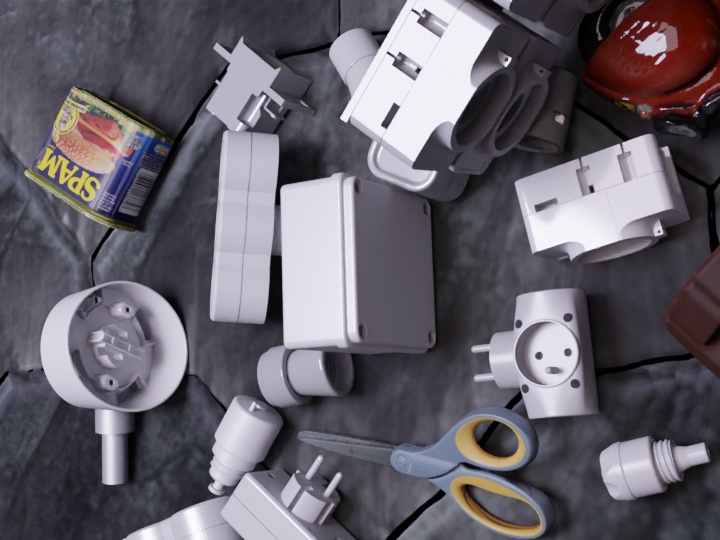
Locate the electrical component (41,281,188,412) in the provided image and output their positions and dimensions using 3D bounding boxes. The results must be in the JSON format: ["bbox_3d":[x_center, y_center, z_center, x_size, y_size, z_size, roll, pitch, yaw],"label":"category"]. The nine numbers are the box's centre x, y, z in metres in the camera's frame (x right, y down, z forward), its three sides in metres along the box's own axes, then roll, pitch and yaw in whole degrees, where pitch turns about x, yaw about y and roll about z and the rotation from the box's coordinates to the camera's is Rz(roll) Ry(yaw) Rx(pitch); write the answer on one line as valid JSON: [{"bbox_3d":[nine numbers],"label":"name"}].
[{"bbox_3d":[-0.188,0.059,0.816,0.064,0.099,0.099,-8,80,34],"label":"electrical component"}]

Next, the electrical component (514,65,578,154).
[{"bbox_3d":[0.110,-0.105,0.691,0.055,0.055,0.047,14,87,30],"label":"electrical component"}]

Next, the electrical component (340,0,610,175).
[{"bbox_3d":[0.082,-0.144,0.601,0.060,0.105,0.186,39,110,21],"label":"electrical component"}]

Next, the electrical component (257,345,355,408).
[{"bbox_3d":[-0.038,0.072,0.757,0.055,0.045,0.045,-15,77,27],"label":"electrical component"}]

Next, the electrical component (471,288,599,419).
[{"bbox_3d":[0.107,0.055,0.678,0.079,0.044,0.077,-10,79,29],"label":"electrical component"}]

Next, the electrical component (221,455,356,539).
[{"bbox_3d":[-0.039,0.164,0.745,0.083,0.047,0.075,38,103,27],"label":"electrical component"}]

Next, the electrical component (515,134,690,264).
[{"bbox_3d":[0.150,-0.038,0.662,0.089,0.050,0.055,-19,75,26],"label":"electrical component"}]

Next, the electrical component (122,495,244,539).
[{"bbox_3d":[-0.138,0.225,0.790,0.138,0.052,0.073,-28,71,24],"label":"electrical component"}]

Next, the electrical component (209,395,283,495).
[{"bbox_3d":[-0.087,0.128,0.781,0.040,0.040,0.078,34,101,28],"label":"electrical component"}]

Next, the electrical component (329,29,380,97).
[{"bbox_3d":[0.006,-0.138,0.761,0.044,0.044,0.065,-39,63,20],"label":"electrical component"}]

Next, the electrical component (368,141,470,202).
[{"bbox_3d":[0.053,-0.097,0.718,0.054,0.059,0.095,25,96,29],"label":"electrical component"}]

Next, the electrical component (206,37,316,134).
[{"bbox_3d":[-0.078,-0.132,0.807,0.081,0.042,0.063,42,108,27],"label":"electrical component"}]

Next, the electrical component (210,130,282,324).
[{"bbox_3d":[-0.067,-0.029,0.781,0.074,0.052,0.138,4,94,-10],"label":"electrical component"}]

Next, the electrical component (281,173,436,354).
[{"bbox_3d":[0.000,0.000,0.708,0.056,0.109,0.108,-7,81,31],"label":"electrical component"}]

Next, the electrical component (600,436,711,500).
[{"bbox_3d":[0.176,0.115,0.638,0.061,0.035,0.035,-19,75,24],"label":"electrical component"}]
